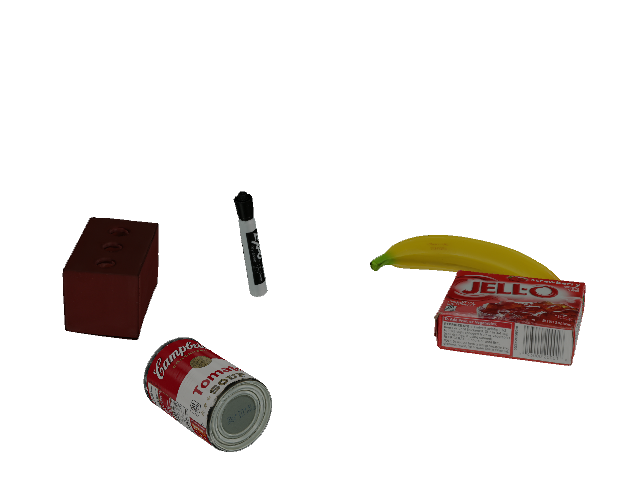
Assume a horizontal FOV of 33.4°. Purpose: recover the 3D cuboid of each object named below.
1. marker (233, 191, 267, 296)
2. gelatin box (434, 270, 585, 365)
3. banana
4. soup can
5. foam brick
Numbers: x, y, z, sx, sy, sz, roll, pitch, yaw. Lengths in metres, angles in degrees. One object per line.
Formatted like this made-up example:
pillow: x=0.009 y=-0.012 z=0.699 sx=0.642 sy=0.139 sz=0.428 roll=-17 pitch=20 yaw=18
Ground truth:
marker: x=-0.073 y=0.004 z=1.109 sx=0.020 sy=0.121 sz=0.020 roll=-5 pitch=31 yaw=3
gelatin box: x=0.126 y=0.049 z=0.705 sx=0.089 sy=0.030 sz=0.073 roll=6 pitch=23 yaw=17
banana: x=0.154 y=0.026 z=1.095 sx=0.198 sy=0.037 sz=0.069 roll=7 pitch=43 yaw=12
soup can: x=-0.098 y=0.133 z=0.925 sx=0.068 sy=0.068 sz=0.102 roll=0 pitch=16 yaw=-41
foam brick: x=-0.146 y=0.026 z=0.752 sx=0.053 sy=0.051 sz=0.078 roll=6 pitch=29 yaw=-1
